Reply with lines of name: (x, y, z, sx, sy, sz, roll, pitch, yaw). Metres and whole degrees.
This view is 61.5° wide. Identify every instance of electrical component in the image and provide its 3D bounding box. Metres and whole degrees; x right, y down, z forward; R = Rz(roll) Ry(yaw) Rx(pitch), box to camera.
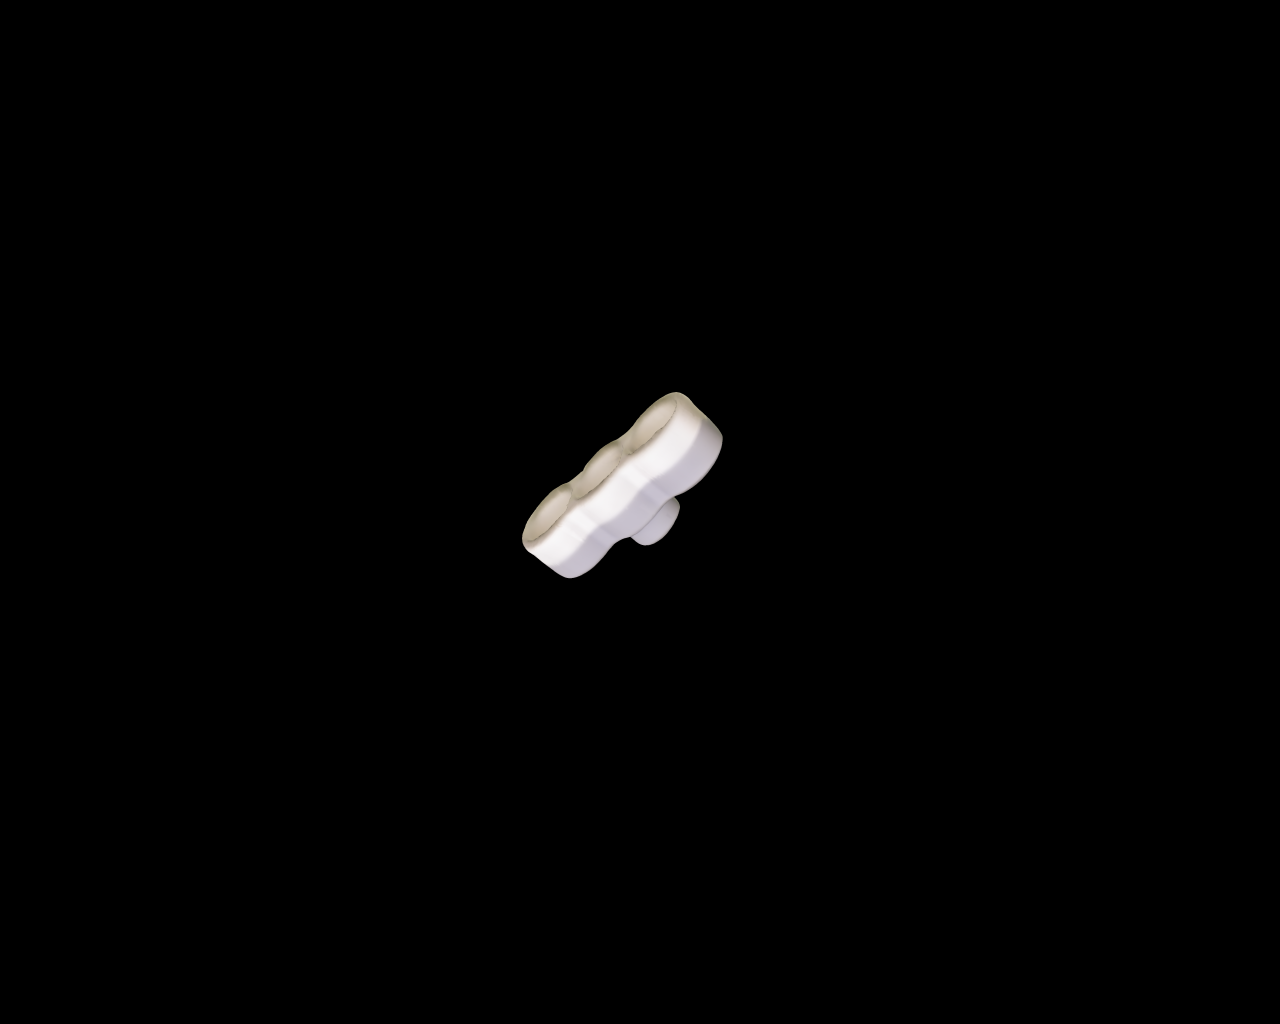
electrical component: (0.001, -0.003, 0.650, 0.138, 0.073, 0.052, -39, 24, 22)
